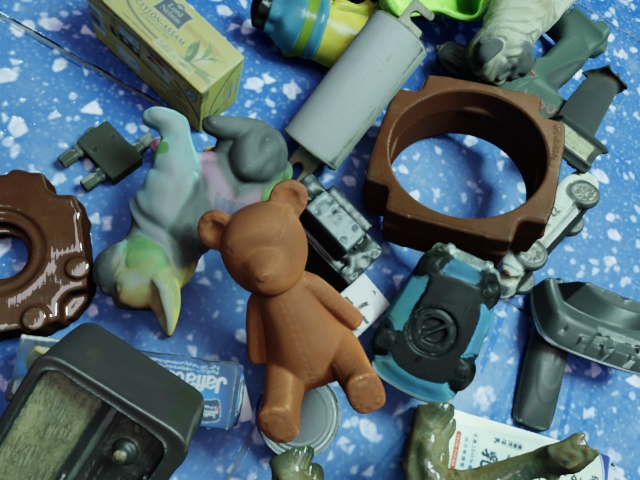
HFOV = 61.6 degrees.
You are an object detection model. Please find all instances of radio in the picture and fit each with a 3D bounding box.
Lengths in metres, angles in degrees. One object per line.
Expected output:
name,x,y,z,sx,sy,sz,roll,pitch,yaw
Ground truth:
radio,-0.201,0.194,0.434,0.131,0.073,0.229,32,103,-6

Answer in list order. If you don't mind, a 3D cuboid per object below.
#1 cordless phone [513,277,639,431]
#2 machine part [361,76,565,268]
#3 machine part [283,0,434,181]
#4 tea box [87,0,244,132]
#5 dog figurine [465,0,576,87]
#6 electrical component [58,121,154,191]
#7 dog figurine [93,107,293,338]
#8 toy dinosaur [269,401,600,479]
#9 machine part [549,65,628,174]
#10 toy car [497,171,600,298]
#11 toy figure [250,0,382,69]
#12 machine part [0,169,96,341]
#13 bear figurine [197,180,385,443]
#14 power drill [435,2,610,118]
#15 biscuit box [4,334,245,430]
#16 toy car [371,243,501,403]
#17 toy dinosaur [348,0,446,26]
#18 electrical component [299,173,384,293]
cordless phone,0.312,0.148,0.642,0.146,0.089,0.184,20,83,-10
machine part,0.162,-0.080,0.619,0.201,0.087,0.201,15,64,11
machine part,0.039,-0.167,0.610,0.079,0.079,0.243,38,98,-2
tea box,-0.170,-0.214,0.594,0.169,0.098,0.068,43,70,-2
dog figurine,0.237,-0.281,0.663,0.121,0.172,0.190,41,104,-7
electrical component,-0.231,-0.097,0.586,0.094,0.021,0.063,-42,88,-20
dog figurine,-0.125,-0.011,0.550,0.191,0.108,0.219,4,79,-16
toy dinosaur,0.015,0.279,0.458,0.471,0.105,0.199,-28,51,12
machine part,0.334,-0.154,0.674,0.084,0.039,0.139,31,78,-1
toy car,0.277,-0.007,0.662,0.056,0.073,0.202,38,68,26
toy figure,0.005,-0.252,0.659,0.180,0.082,0.089,11,92,-19
machine part,-0.307,0.016,0.519,0.179,0.056,0.179,4,74,-12
bear figurine,-0.029,0.058,0.481,0.120,0.132,0.195,-19,117,2
power drill,0.291,-0.244,0.730,0.232,0.086,0.207,39,66,-4
biscuit box,-0.173,0.132,0.498,0.203,0.062,0.059,7,73,1
toy car,0.122,0.086,0.583,0.109,0.103,0.161,23,87,5
toy dinosaur,-0.020,-0.390,0.676,0.192,0.131,0.404,-41,95,-5
electrical component,-0.001,-0.002,0.560,0.115,0.134,0.058,44,66,2
